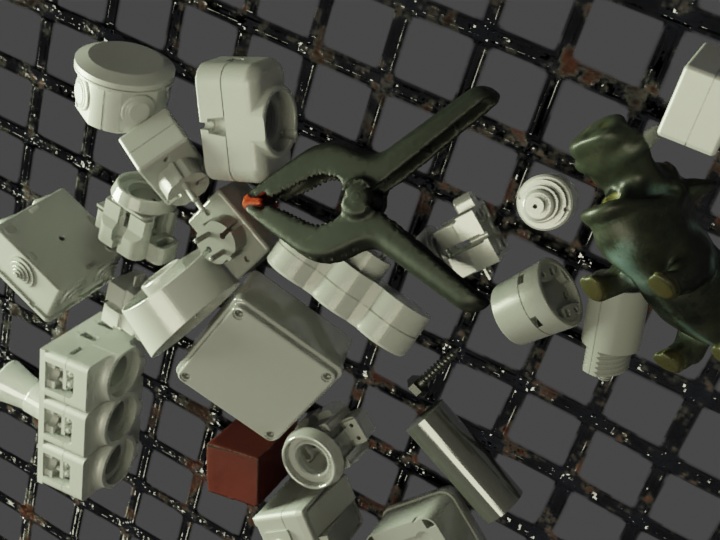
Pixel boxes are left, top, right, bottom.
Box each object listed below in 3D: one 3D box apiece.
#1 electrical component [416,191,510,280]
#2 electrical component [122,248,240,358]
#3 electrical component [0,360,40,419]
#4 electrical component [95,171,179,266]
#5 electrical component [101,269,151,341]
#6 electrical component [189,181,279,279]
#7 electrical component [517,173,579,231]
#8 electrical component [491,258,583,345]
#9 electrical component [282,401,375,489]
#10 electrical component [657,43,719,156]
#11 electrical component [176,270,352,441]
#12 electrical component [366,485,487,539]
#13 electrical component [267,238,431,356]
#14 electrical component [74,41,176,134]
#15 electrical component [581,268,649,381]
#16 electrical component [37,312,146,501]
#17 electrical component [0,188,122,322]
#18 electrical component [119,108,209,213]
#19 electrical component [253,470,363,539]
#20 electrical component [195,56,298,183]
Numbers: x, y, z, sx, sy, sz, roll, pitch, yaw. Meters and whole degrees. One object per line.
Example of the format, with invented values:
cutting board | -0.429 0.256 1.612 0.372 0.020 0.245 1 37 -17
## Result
electrical component | 0.076 -0.019 0.820 0.055 0.048 0.066 -27 97 25
electrical component | -0.151 0.027 0.915 0.099 0.099 0.064 -28 105 33
electrical component | -0.333 0.125 1.087 0.065 0.044 0.044 29 121 8
electrical component | -0.190 -0.049 0.933 0.078 0.058 0.057 31 122 19
electrical component | -0.200 0.036 0.980 0.055 0.048 0.066 31 121 21
electrical component | -0.109 -0.029 0.889 0.065 0.077 0.047 50 123 1
electrical component | 0.131 -0.048 0.764 0.040 0.078 0.040 3 98 19
electrical component | 0.131 0.025 0.805 0.047 0.055 0.055 -29 96 36
electrical component | -0.032 0.154 0.938 0.078 0.057 0.058 -26 97 32
electrical component | 0.239 -0.102 0.680 0.076 0.083 0.047 25 119 15
electrical component | -0.082 0.074 0.917 0.109 0.056 0.108 36 123 -10
electrical component | 0.069 0.251 0.927 0.078 0.057 0.113 -27 97 32
electrical component | 0.000 0.000 0.863 0.138 0.052 0.073 36 97 9
electrical component | -0.194 -0.151 0.880 0.080 0.080 0.051 26 125 15
electrical component | 0.186 0.044 0.791 0.043 0.043 0.081 14 116 21
electrical component | -0.250 0.130 1.018 0.062 0.089 0.150 19 118 19
electrical component | -0.273 -0.016 0.965 0.100 0.100 0.048 44 135 4
electrical component | -0.148 -0.078 0.874 0.047 0.065 0.076 -35 65 -3
electrical component | -0.044 0.224 0.949 0.061 0.096 0.061 -15 103 30
electrical component | -0.088 -0.119 0.855 0.059 0.054 0.095 6 113 24
